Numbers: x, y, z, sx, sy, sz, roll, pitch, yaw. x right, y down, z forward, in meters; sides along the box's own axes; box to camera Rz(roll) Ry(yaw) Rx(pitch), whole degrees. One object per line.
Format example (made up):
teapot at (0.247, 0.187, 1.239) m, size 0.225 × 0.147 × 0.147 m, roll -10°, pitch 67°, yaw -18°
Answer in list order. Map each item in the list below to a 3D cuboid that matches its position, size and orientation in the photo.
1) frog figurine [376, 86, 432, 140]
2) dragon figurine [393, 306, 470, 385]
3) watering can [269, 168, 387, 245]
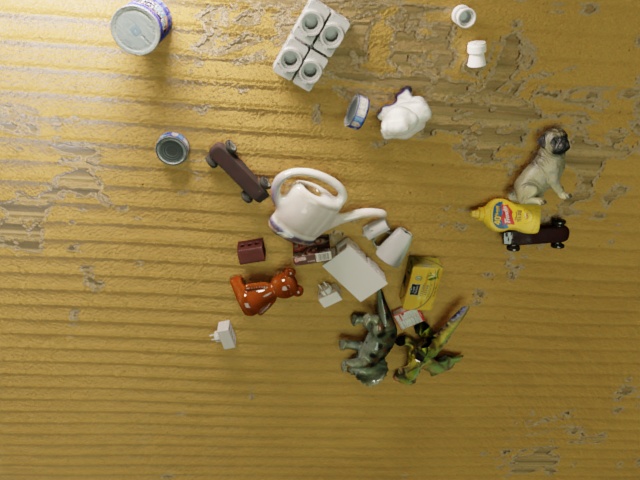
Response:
frog figurine at (0.215, -0.296, 1.285) m, size 0.137 × 0.163 × 0.120 m, roll -23°, pitch 123°, yaw 11°
dragon figurine at (0.399, 0.381, 1.768) m, size 0.406 × 0.125 × 0.240 m, roll -39°, pitch 134°, yaw 21°
watering can at (0.004, -0.073, 1.445) m, size 0.345 × 0.106 × 0.221 m, roll 25°, pitch 118°, yaw -26°
